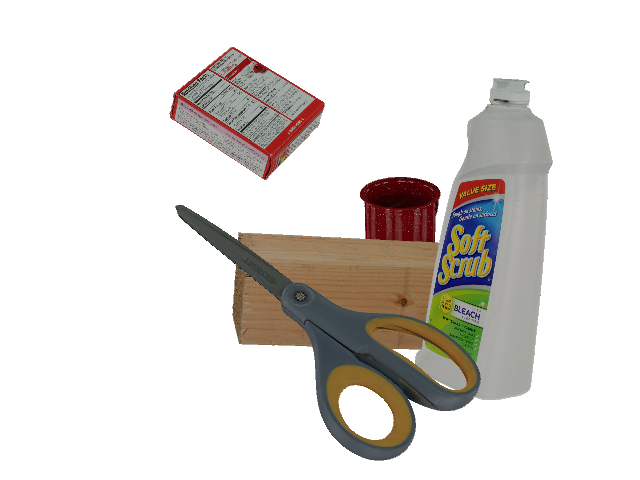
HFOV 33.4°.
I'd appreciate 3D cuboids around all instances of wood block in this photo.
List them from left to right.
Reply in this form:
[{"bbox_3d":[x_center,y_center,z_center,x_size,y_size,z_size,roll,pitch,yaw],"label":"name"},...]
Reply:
[{"bbox_3d":[0.021,0.050,1.053,0.206,0.091,0.090,3,15,-10],"label":"wood block"}]

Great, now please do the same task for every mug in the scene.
[{"bbox_3d":[0.101,-0.024,1.256,0.093,0.081,0.117,17,33,34],"label":"mug"}]

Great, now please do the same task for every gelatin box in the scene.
[{"bbox_3d":[-0.054,-0.095,0.783,0.089,0.030,0.073,33,51,11],"label":"gelatin box"}]

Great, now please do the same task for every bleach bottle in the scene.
[{"bbox_3d":[0.136,-0.005,0.864,0.067,0.251,0.103,-4,14,-34],"label":"bleach bottle"}]

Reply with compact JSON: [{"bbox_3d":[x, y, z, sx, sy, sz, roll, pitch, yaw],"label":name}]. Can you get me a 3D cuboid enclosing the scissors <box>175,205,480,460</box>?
[{"bbox_3d":[-0.013,0.050,0.576,0.202,0.096,0.016,24,-38,12],"label":"scissors"}]
